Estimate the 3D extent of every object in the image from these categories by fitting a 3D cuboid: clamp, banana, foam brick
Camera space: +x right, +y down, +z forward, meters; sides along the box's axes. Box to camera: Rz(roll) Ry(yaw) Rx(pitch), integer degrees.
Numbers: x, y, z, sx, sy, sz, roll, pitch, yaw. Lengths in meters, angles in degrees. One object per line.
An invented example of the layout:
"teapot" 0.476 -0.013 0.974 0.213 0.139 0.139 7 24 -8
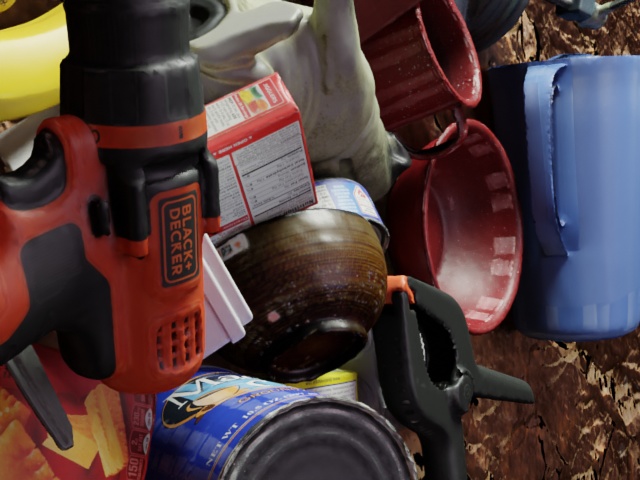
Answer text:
"clamp" 0.087 0.097 0.712 0.164 0.036 0.210 -53 129 -44
"banana" -0.129 -0.086 0.454 0.197 0.037 0.069 -44 131 -48
"foam brick" 0.031 -0.167 0.652 0.078 0.053 0.051 -39 145 -21

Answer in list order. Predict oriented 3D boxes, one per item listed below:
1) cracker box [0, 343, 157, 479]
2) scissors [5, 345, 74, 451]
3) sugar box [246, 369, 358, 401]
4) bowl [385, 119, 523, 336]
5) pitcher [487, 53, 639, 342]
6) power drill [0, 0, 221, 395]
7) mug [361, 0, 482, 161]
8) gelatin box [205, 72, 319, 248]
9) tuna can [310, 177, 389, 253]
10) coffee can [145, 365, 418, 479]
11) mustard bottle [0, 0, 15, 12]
"cracker box" -0.165 0.111 0.408 0.213 0.072 0.164 27 64 -50
"scissors" -0.143 -0.015 0.437 0.202 0.016 0.096 52 28 -5
"sugar box" -0.015 0.168 0.641 0.093 0.048 0.176 3 88 -54
"bowl" 0.096 -0.008 0.807 0.161 0.055 0.162 9 79 -54
"pitcher" 0.213 -0.038 0.918 0.149 0.145 0.243 -5 95 -20
"power drill" -0.112 -0.012 0.342 0.187 0.057 0.184 -20 117 -42
"mug" 0.058 -0.109 0.723 0.117 0.082 0.093 64 29 -13
"gelatin box" -0.043 -0.036 0.541 0.030 0.073 0.089 61 -8 28
"tuna can" -0.004 0.001 0.636 0.086 0.086 0.034 18 41 -53
"coffee can" -0.033 0.117 0.510 0.102 0.141 0.103 0 89 -29
"mustard bottle" -0.192 -0.165 0.409 0.191 0.058 0.096 20 83 -52
